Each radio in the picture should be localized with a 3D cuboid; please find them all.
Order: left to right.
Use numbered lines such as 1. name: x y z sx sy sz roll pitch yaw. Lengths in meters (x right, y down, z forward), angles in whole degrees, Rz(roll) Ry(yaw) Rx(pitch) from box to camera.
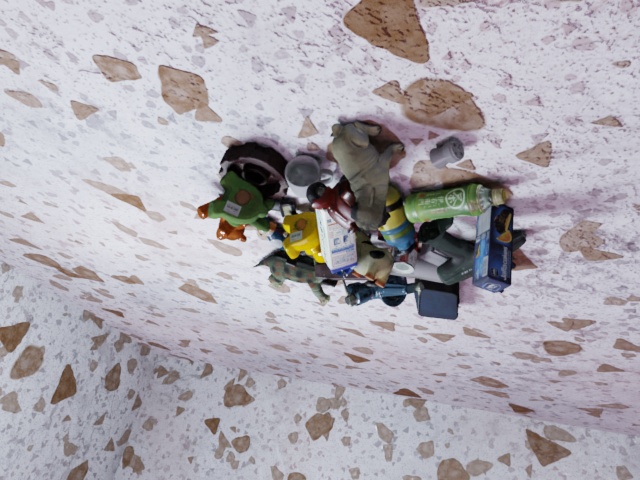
1. radio: 0.365 0.173 1.669 0.131 0.073 0.229 5 153 18

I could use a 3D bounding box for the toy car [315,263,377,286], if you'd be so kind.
1. toy car: 0.085 0.088 1.524 0.202 0.089 0.053 -3 174 19

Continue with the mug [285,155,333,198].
1. mug: -0.025 -0.143 1.263 0.110 0.081 0.107 -9 163 -3

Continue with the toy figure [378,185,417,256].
1. toy figure: 0.177 -0.049 1.282 0.089 0.082 0.180 -24 107 30

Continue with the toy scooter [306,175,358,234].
1. toy scooter: 0.067 -0.083 1.184 0.135 0.184 0.075 54 142 16

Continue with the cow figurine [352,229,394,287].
1. cow figurine: 0.121 0.037 1.426 0.085 0.127 0.195 37 172 -34

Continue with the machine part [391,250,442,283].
1. machine part: 0.280 0.072 1.508 0.243 0.079 0.079 9 153 12

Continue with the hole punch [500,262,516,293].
1. hole punch: 0.442 0.070 1.433 0.142 0.092 0.116 27 -179 -28

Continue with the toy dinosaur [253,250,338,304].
1. toy dinosaur: -0.074 0.085 1.689 0.405 0.131 0.191 8 141 23

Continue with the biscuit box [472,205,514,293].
1. biscuit box: 0.388 0.015 1.199 0.063 0.202 0.059 20 151 -12

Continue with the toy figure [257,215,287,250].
1. toy figure: -0.140 -0.025 1.567 0.064 0.058 0.154 -39 130 11

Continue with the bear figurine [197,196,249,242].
1. bear figurine: -0.270 -0.044 1.526 0.120 0.132 0.195 44 150 8

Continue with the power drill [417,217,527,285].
1. power drill: 0.356 0.004 1.312 0.207 0.086 0.232 32 123 -30

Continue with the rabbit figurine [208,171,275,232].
1. rabbit figurine: -0.190 -0.086 1.317 0.159 0.121 0.170 15 170 -15

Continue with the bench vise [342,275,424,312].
1. bench vise: 0.193 0.143 1.573 0.223 0.128 0.241 -3 178 -37

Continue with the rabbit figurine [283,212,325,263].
1. rabbit figurine: -0.003 -0.004 1.455 0.162 0.122 0.173 -24 138 12

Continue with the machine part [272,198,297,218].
1. machine part: -0.129 -0.091 1.453 0.139 0.039 0.084 7 161 11

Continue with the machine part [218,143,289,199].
1. machine part: -0.154 -0.164 1.301 0.179 0.056 0.179 12 152 6

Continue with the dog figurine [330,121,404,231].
1. dog figurine: 0.076 -0.130 1.097 0.172 0.190 0.121 22 152 -10

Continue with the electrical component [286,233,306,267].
1. electrical component: -0.066 0.012 1.527 0.075 0.119 0.048 24 152 -13
